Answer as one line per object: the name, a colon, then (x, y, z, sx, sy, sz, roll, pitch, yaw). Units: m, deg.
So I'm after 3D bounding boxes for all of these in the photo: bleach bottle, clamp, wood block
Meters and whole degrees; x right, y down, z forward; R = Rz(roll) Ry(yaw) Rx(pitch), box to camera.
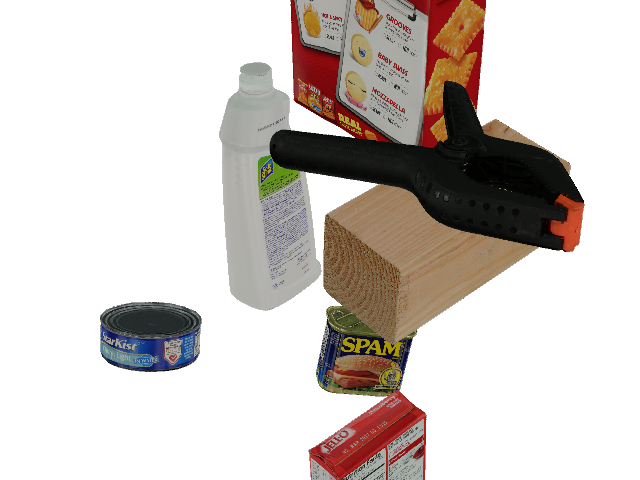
bleach bottle: (-0.051, -0.057, 1.053, 0.068, 0.251, 0.102, 23, 41, 32)
clamp: (0.076, -0.045, 0.676, 0.164, 0.036, 0.210, -17, 34, -23)
wood block: (0.108, -0.011, 0.920, 0.205, 0.090, 0.091, -30, 50, -30)

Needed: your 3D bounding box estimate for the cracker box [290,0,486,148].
cracker box: (0.051, -0.181, 0.849, 0.072, 0.214, 0.164, -28, 45, -30)

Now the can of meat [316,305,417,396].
can of meat: (0.050, 0.127, 1.207, 0.102, 0.084, 0.057, 6, 24, -11)

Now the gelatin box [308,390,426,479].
gelatin box: (0.029, 0.145, 0.654, 0.073, 0.089, 0.030, -30, 45, -30)

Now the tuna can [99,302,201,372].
tuna can: (-0.145, 0.082, 0.910, 0.086, 0.034, 0.086, 4, 15, -1)
